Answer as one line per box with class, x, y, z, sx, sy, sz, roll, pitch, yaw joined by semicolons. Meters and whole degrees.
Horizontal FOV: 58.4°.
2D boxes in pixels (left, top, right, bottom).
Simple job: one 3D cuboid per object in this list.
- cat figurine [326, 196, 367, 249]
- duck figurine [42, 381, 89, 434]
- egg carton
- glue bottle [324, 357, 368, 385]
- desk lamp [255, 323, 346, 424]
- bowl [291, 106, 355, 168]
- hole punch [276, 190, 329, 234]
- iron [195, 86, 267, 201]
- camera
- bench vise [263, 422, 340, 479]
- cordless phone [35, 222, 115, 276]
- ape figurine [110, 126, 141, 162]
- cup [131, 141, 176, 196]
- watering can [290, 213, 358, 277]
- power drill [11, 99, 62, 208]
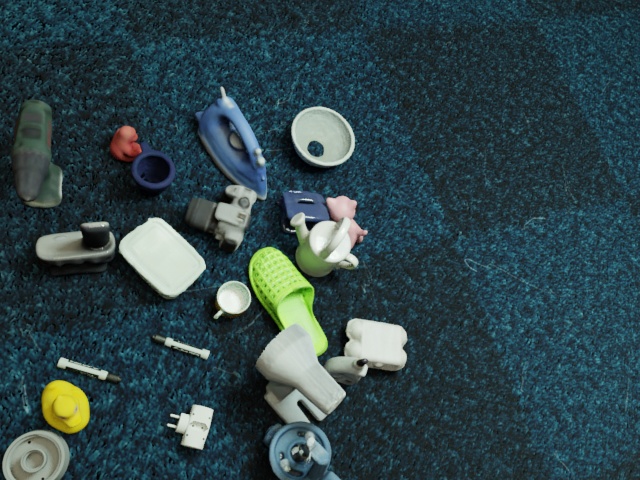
cat figurine;0.064;-0.051;1.367;0.067;0.117;0.128;-39;86;-28
duck figurine;-0.470;0.305;1.053;0.078;0.086;0.104;-33;83;-27
egg carton;0.127;0.240;1.304;0.150;0.069;0.107;10;67;-16
glue bottle;0.065;0.271;1.211;0.078;0.173;0.037;25;63;-9
desk lamp;-0.039;0.283;1.146;0.118;0.213;0.203;-39;86;-28
bowl;-0.001;-0.246;1.444;0.168;0.074;0.167;7;68;-17
hole punch;-0.040;-0.073;1.353;0.109;0.091;0.101;2;69;-19
iron;-0.182;-0.226;1.333;0.119;0.141;0.258;-30;82;-27
camera;-0.223;-0.063;1.278;0.137;0.100;0.143;19;65;-12
bench vise;-0.002;0.427;1.099;0.207;0.219;0.121;31;63;-6
cordless phone;-0.475;-0.001;1.114;0.148;0.184;0.094;-9;73;-23
ape figurine;-0.427;-0.219;1.269;0.076;0.092;0.078;-18;76;-25
cup;-0.373;-0.148;1.260;0.092;0.094;0.117;-19;77;-25
watering can;0.011;0.006;1.282;0.173;0.193;0.101;14;66;-14
power drill;-0.557;-0.146;1.128;0.076;0.208;0.229;-1;70;-20
